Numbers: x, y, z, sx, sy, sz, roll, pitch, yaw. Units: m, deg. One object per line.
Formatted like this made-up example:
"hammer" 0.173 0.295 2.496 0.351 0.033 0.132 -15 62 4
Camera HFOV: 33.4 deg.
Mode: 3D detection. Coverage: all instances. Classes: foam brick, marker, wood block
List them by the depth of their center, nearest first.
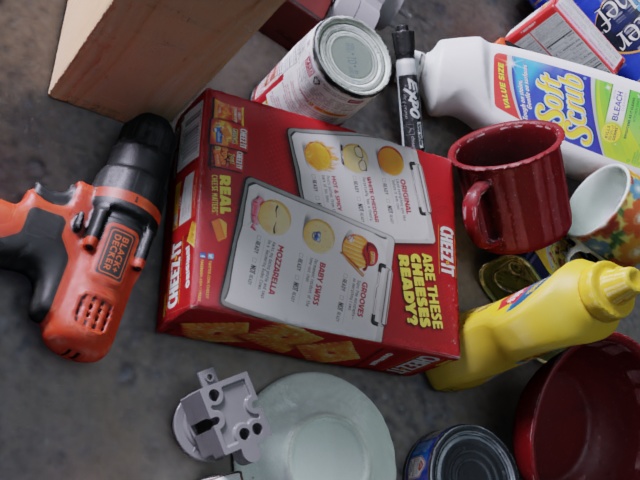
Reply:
"wood block" -0.098 -0.162 0.699 0.090 0.206 0.091 18 62 -25
"foam brick" -0.034 -0.199 0.850 0.078 0.053 0.051 32 57 -18
"marker" 0.073 -0.117 0.880 0.020 0.020 0.121 -7 93 -33

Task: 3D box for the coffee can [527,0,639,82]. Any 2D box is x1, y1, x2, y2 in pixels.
"coffee can" 0.278 -0.212 1.015 0.140 0.103 0.102 49 54 -5

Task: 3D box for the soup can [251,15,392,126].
"soup can" -0.001 -0.116 0.805 0.068 0.102 0.068 12 64 -27

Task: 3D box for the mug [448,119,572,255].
"mug" 0.149 -0.035 0.847 0.117 0.093 0.081 -41 124 -43

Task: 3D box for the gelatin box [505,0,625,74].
"gelatin box" 0.225 -0.174 0.985 0.089 0.073 0.030 45 54 -8

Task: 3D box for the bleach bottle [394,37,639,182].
"bleach bottle" 0.185 -0.107 0.911 0.250 0.068 0.102 16 78 -3

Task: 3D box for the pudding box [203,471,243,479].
"pudding box" -0.088 0.202 0.662 0.113 0.039 0.090 -13 78 -33

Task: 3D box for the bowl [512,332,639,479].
"bowl" 0.202 0.150 0.833 0.161 0.055 0.162 0 90 -36

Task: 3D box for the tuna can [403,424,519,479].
"tuna can" 0.106 0.181 0.791 0.086 0.034 0.086 12 65 -27

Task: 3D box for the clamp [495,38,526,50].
"clamp" 0.200 -0.101 0.963 0.171 0.039 0.120 46 58 0

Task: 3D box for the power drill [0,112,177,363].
"power drill" -0.191 -0.034 0.683 0.187 0.057 0.184 25 59 -21

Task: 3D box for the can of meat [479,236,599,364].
"can of meat" 0.195 0.038 0.891 0.083 0.058 0.102 -38 93 -39

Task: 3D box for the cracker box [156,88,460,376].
"cracker box" -0.005 0.001 0.775 0.213 0.072 0.164 13 65 -28

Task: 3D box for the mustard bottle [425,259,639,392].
"mustard bottle" 0.160 0.058 0.776 0.096 0.192 0.058 -20 82 -36
